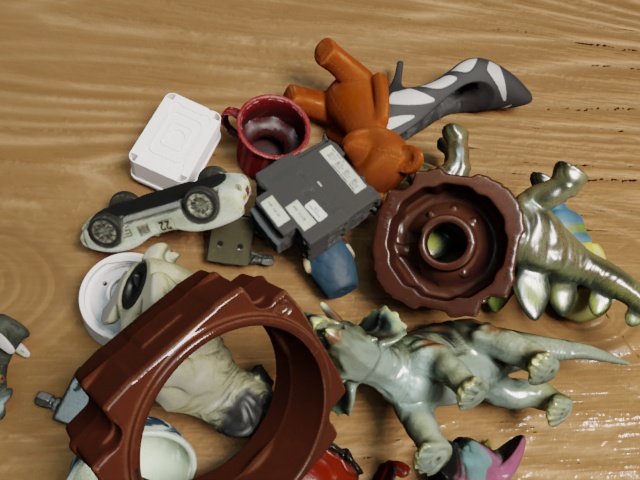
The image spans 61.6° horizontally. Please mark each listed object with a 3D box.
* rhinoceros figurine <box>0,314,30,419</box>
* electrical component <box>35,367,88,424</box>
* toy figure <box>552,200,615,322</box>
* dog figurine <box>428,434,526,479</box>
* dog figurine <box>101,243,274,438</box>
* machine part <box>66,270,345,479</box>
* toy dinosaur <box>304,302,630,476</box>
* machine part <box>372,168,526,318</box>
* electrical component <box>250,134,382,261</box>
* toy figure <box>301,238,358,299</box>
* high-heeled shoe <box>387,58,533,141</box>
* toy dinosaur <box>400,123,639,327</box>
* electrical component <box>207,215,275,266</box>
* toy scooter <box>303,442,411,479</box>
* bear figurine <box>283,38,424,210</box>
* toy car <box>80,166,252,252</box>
[{"bbox_3d":[-0.367,0.155,0.522,0.112,0.073,0.190,27,66,-1],"label":"rhinoceros figurine"},{"bbox_3d":[-0.249,0.167,0.573,0.094,0.021,0.063,20,66,-5],"label":"electrical component"},{"bbox_3d":[0.336,0.024,0.739,0.089,0.082,0.180,-10,74,-22],"label":"toy figure"},{"bbox_3d":[0.184,0.322,0.574,0.191,0.108,0.219,31,63,0],"label":"dog figurine"},{"bbox_3d":[-0.120,0.110,0.561,0.190,0.121,0.172,24,82,-38],"label":"dog figurine"},{"bbox_3d":[-0.086,0.144,0.461,0.201,0.087,0.201,-42,122,-25],"label":"machine part"},{"bbox_3d":[0.156,0.141,0.625,0.405,0.192,0.131,1,112,-31],"label":"toy dinosaur"},{"bbox_3d":[0.148,0.004,0.629,0.180,0.056,0.179,-2,84,16],"label":"machine part"},{"bbox_3d":[-0.014,-0.046,0.637,0.134,0.058,0.115,-32,70,-14],"label":"electrical component"},{"bbox_3d":[-0.002,-0.002,0.679,0.064,0.058,0.154,-3,63,-46],"label":"toy figure"},{"bbox_3d":[0.199,-0.187,0.790,0.249,0.086,0.145,9,71,-5],"label":"high-heeled shoe"},{"bbox_3d":[0.247,-0.006,0.684,0.472,0.105,0.198,26,88,20],"label":"toy dinosaur"},{"bbox_3d":[-0.106,-0.009,0.667,0.102,0.045,0.078,2,97,-10],"label":"electrical component"},{"bbox_3d":[0.024,0.267,0.572,0.184,0.075,0.135,42,66,1],"label":"toy scooter"},{"bbox_3d":[0.041,-0.143,0.693,0.132,0.120,0.196,17,45,-33],"label":"bear figurine"},{"bbox_3d":[-0.176,-0.032,0.610,0.202,0.056,0.073,-14,28,11],"label":"toy car"}]
